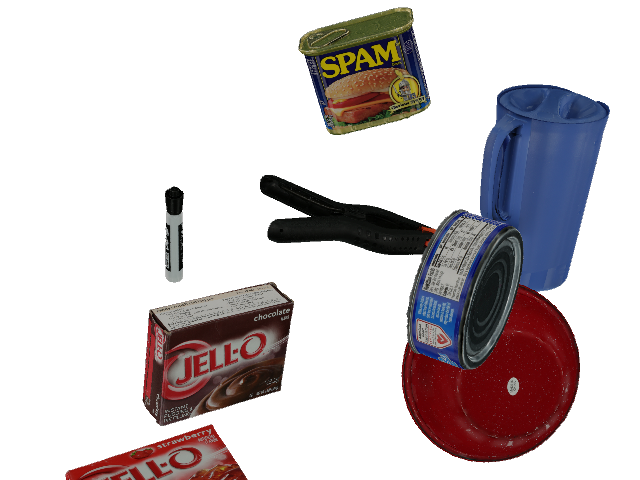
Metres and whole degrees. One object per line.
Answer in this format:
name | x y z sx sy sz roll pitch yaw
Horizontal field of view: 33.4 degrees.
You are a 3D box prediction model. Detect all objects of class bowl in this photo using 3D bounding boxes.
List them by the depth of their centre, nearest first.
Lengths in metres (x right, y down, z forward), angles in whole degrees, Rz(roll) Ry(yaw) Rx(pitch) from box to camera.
bowl | 0.153 0.117 0.907 0.162 0.162 0.055 0 5 -8

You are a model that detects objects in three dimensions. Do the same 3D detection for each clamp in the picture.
clamp | 0.029 -0.016 1.198 0.210 0.036 0.164 15 21 -5

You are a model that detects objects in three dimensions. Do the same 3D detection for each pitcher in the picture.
pitcher | 0.263 -0.060 1.319 0.149 0.243 0.145 4 27 1

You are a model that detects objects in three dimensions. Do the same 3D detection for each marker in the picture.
marker | -0.152 -0.006 1.109 0.020 0.121 0.020 4 41 -4

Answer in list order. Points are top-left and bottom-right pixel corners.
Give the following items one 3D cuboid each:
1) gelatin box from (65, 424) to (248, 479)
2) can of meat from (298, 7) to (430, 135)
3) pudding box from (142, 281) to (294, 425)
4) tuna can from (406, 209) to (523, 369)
gelatin box | -0.086 0.141 0.580 0.089 0.030 0.073 -14 27 -21
can of meat | 0.041 -0.148 0.939 0.102 0.084 0.057 -13 28 10
pudding box | -0.080 0.087 0.833 0.113 0.090 0.039 -14 39 -33
tuna can | 0.082 0.028 0.597 0.034 0.086 0.086 18 8 26
